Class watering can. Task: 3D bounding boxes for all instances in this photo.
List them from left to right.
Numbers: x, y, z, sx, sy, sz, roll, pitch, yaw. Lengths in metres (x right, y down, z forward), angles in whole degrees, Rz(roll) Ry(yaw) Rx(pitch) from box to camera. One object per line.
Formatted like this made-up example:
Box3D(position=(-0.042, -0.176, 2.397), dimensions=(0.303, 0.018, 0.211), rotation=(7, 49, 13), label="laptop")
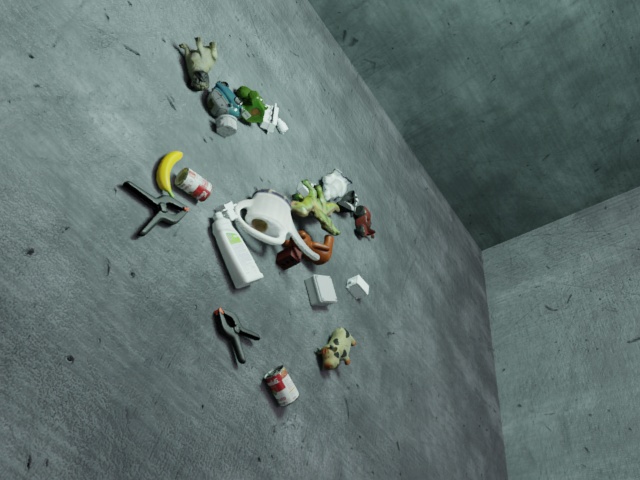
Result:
Box3D(position=(-0.148, -0.060, 1.849), dimensions=(0.346, 0.102, 0.230), rotation=(26, 41, -16), label="watering can")

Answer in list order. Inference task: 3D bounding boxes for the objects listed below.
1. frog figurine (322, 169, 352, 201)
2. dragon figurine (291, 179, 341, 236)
Box3D(position=(0.057, -0.240, 2.415), dimensions=(0.161, 0.123, 0.135), rotation=(-57, 132, -18), label="frog figurine")
Box3D(position=(0.006, -0.106, 2.113), dimensions=(0.407, 0.120, 0.248), rotation=(19, 37, -48), label="dragon figurine")
